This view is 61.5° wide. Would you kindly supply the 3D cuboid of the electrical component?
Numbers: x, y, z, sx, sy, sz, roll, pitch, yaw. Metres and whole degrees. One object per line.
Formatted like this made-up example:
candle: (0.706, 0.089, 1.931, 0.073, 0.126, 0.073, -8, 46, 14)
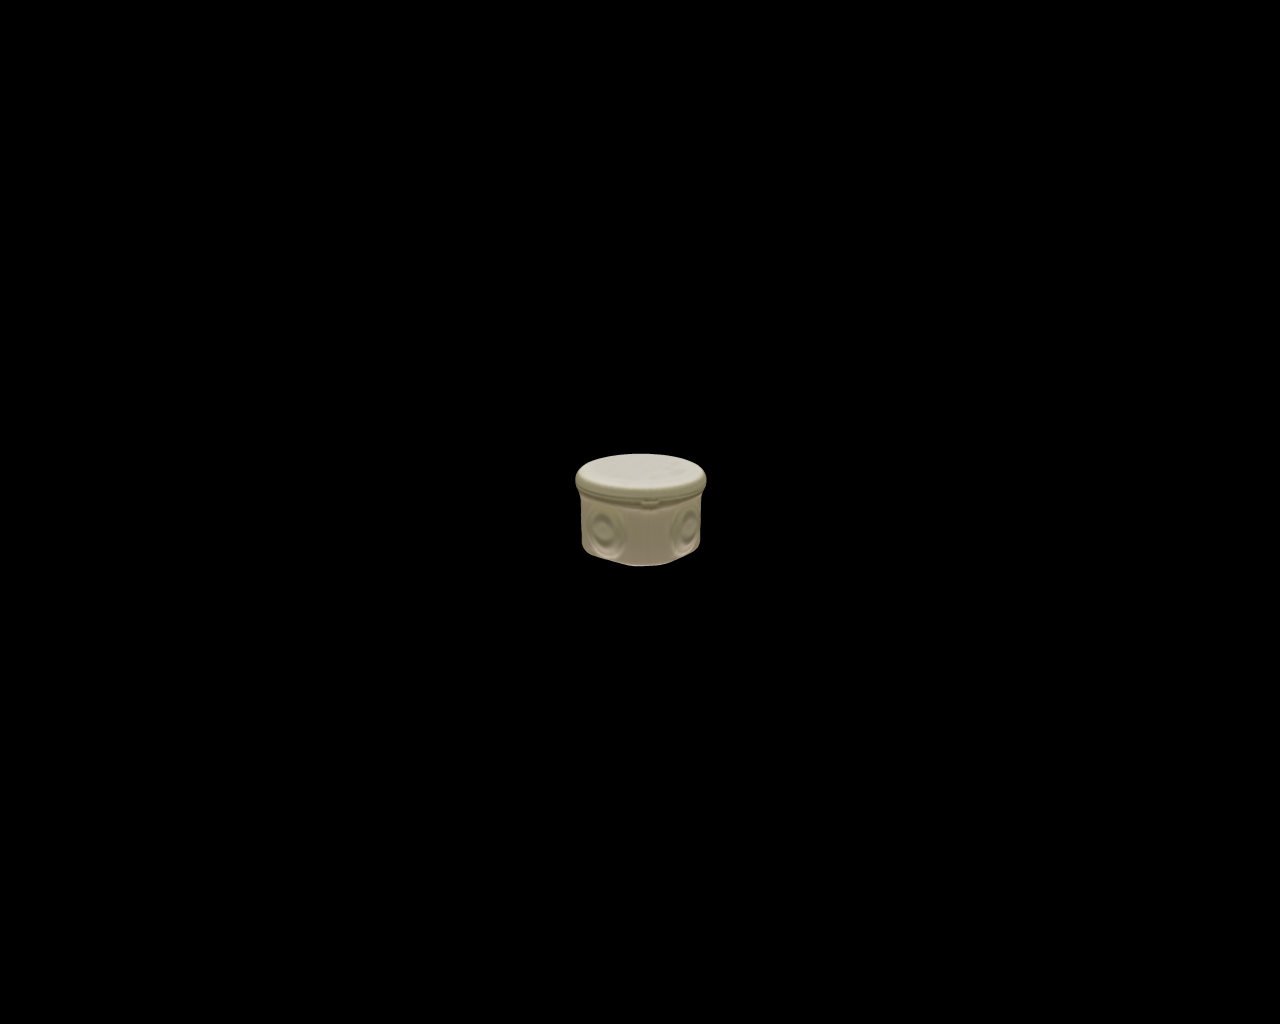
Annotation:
electrical component: (0.001, -0.003, 0.650, 0.080, 0.051, 0.080, 0, 18, 0)
